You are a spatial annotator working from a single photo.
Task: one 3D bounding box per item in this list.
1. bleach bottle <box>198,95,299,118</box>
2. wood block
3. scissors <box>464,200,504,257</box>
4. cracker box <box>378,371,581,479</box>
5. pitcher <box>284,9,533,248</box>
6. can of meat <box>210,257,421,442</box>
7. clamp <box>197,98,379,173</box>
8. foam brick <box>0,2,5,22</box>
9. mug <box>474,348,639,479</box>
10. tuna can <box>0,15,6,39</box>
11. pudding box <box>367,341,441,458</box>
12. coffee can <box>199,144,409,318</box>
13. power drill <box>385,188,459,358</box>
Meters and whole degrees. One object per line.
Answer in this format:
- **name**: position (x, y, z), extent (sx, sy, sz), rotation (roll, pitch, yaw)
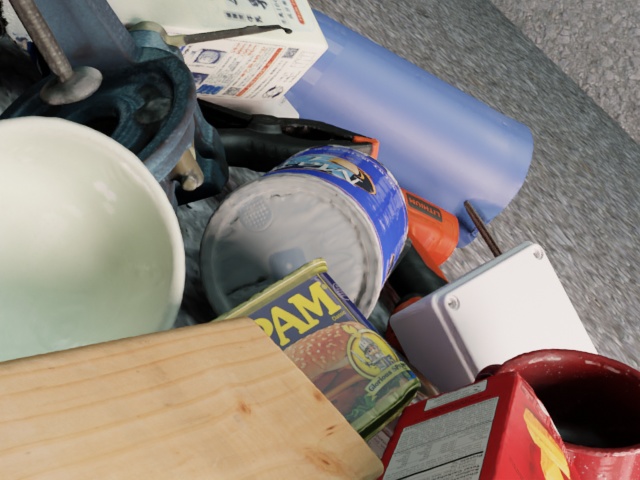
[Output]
- **bleach bottle**: position (-0.107, -0.140, 0.840), extent (0.250, 0.068, 0.102), rotation (40, 23, -7)
- **wood block**: position (-0.076, 0.095, 0.359), extent (0.090, 0.091, 0.205), rotation (46, 22, 18)
- **scissors**: position (0.173, 0.064, 0.875), extent (0.202, 0.016, 0.096), rotation (57, -11, 28)
- **cracker box**: position (0.079, 0.167, 0.425), extent (0.164, 0.072, 0.213), rotation (63, 19, -6)
- **pitcher**: position (0.061, -0.109, 0.974), extent (0.242, 0.145, 0.149), rotation (29, -11, -18)
- **can of meat**: position (-0.012, 0.071, 0.527), extent (0.101, 0.058, 0.084), rotation (-31, 72, -33)
- **clamp**: position (-0.046, -0.074, 0.763), extent (0.171, 0.039, 0.120), rotation (7, 29, -9)
- **foam brick**: position (-0.239, -0.183, 0.715), extent (0.078, 0.051, 0.053), rotation (43, 21, 9)
- **mug**: position (0.124, 0.111, 0.573), extent (0.093, 0.081, 0.117), rotation (-18, 34, -36)
- **tuna can**: position (-0.236, -0.135, 0.644), extent (0.086, 0.034, 0.086), rotation (34, 21, -15)
- **pudding box**: position (0.042, 0.105, 0.613), extent (0.113, 0.039, 0.090), rotation (41, 20, 3)
- **coffee can**: position (-0.004, 0.001, 0.647), extent (0.103, 0.103, 0.140), rotation (40, 16, 1)
- **power drill**: position (0.104, 0.044, 0.821), extent (0.184, 0.057, 0.188), rotation (24, 25, -36)
